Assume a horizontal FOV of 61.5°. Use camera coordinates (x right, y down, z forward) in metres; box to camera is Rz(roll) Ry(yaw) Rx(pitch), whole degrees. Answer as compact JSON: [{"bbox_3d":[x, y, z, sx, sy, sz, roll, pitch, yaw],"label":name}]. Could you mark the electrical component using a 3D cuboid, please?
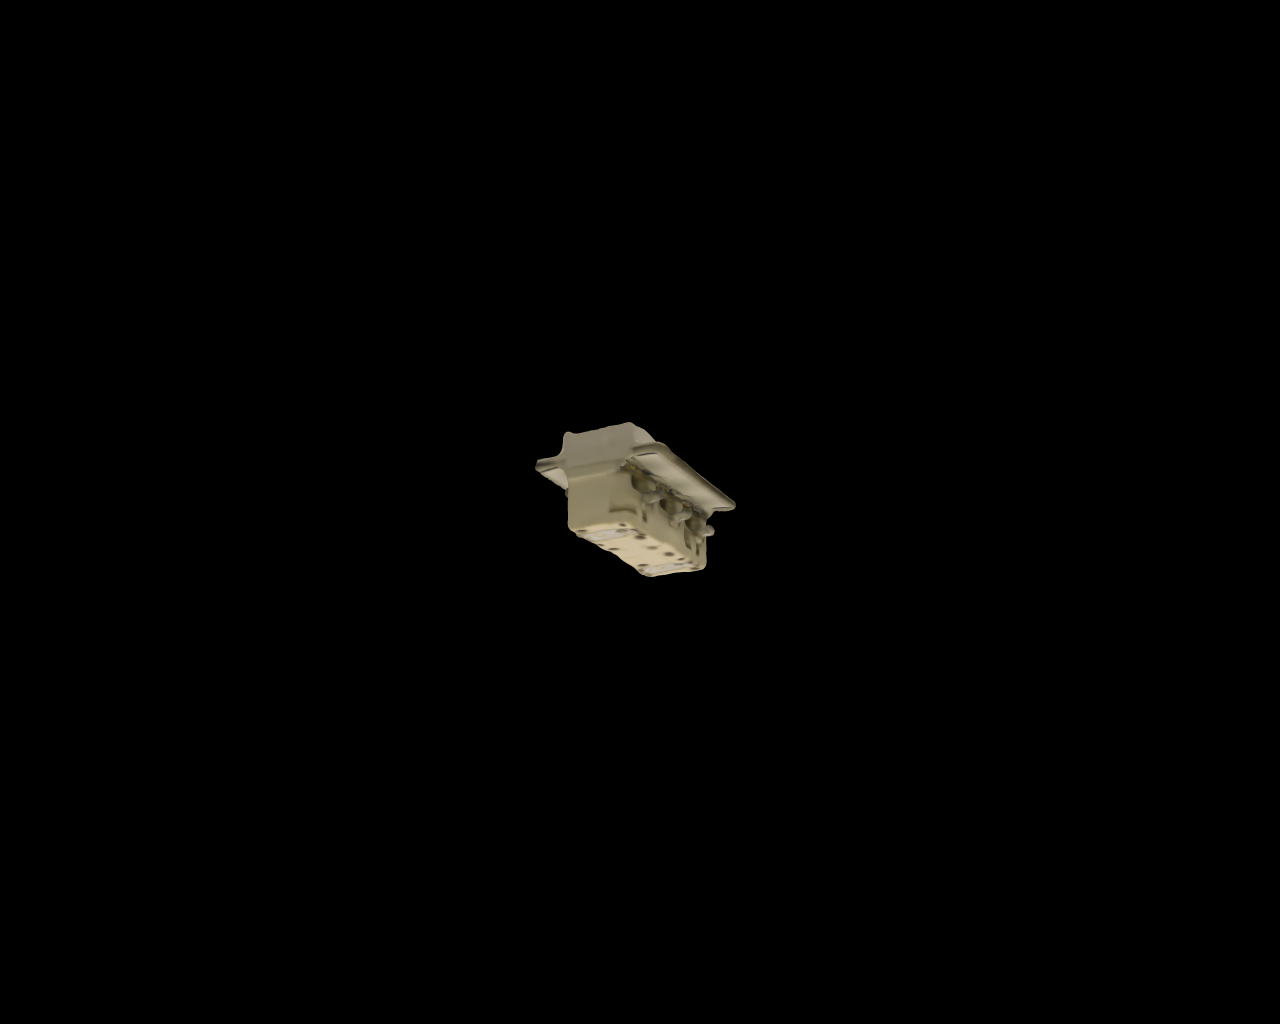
[{"bbox_3d":[0.001,-0.003,0.650,0.079,0.063,0.121,-8,-20,22],"label":"electrical component"}]
